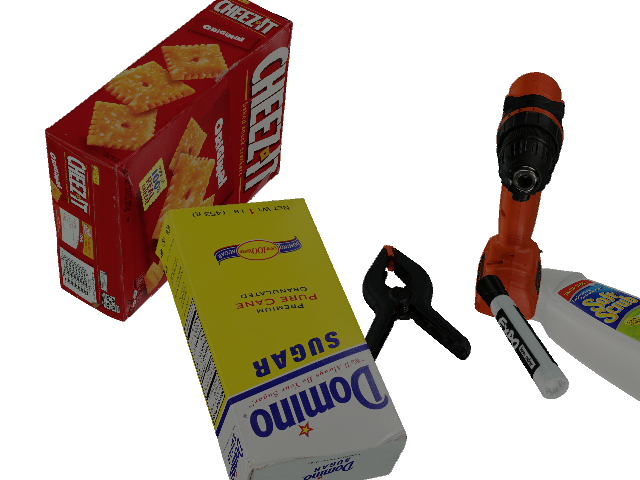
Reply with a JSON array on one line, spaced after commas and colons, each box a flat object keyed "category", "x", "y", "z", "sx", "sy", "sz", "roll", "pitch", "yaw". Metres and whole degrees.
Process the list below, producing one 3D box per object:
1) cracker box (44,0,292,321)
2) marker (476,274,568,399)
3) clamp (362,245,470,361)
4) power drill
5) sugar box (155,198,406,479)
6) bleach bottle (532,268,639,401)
[{"category": "cracker box", "x": -0.108, "y": -0.064, "z": 0.810, "sx": 0.072, "sy": 0.164, "sz": 0.213, "roll": 28, "pitch": 49, "yaw": 18}, {"category": "marker", "x": 0.134, "y": 0.061, "z": 0.725, "sx": 0.020, "sy": 0.020, "sz": 0.121, "roll": 0, "pitch": 33, "yaw": -17}, {"category": "clamp", "x": 0.101, "y": 0.074, "z": 1.183, "sx": 0.120, "sy": 0.171, "sz": 0.039, "roll": 5, "pitch": -43, "yaw": -4}, {"category": "power drill", "x": 0.168, "y": -0.029, "z": 0.896, "sx": 0.057, "sy": 0.188, "sz": 0.184, "roll": 10, "pitch": 31, "yaw": 11}, {"category": "sugar box", "x": -0.026, "y": 0.056, "z": 0.608, "sx": 0.093, "sy": 0.176, "sz": 0.048, "roll": -7, "pitch": -40, "yaw": -24}, {"category": "bleach bottle", "x": 0.268, "y": 0.083, "z": 1.038, "sx": 0.102, "sy": 0.068, "sz": 0.251, "roll": -17, "pitch": 25, "yaw": -26}]
